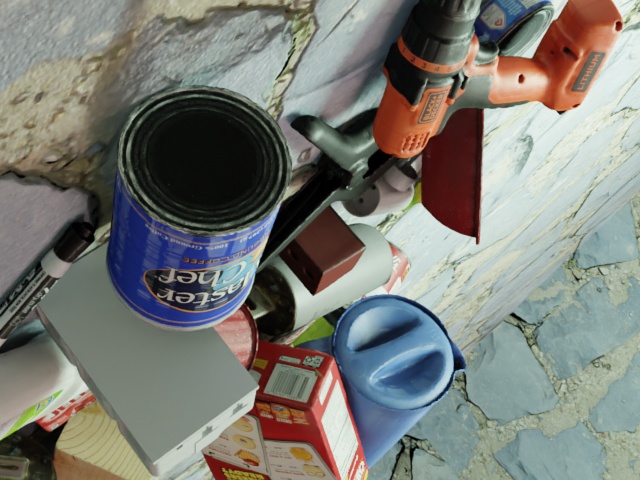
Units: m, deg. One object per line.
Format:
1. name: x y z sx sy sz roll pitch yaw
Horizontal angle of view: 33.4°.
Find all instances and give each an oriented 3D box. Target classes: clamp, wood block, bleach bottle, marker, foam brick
1. clamp: 0.012 -0.054 0.909 0.209 0.036 0.165 -25 152 -51
2. wood block: -0.209 0.220 1.043 0.090 0.091 0.206 -66 -176 -36
3. bleach bottle: -0.247 0.122 0.767 0.103 0.068 0.250 -38 173 35
4. marker: -0.190 0.031 0.714 0.121 0.020 0.020 -45 165 20
5. foam brick: -0.006 0.001 0.963 0.051 0.078 0.053 -34 165 -25

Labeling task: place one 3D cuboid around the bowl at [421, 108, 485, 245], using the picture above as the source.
1. bowl: 0.123 -0.076 0.990 0.055 0.162 0.162 2 167 7

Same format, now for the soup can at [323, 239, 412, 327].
1. soup can: 0.052 0.054 1.220 0.102 0.068 0.068 -57 173 -23

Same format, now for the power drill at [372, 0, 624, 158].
1. power drill: 0.139 -0.149 0.826 0.187 0.057 0.185 -12 147 -24

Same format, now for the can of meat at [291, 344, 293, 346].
1. can of meat: -0.058 0.174 1.301 0.057 0.084 0.102 -4 -176 5

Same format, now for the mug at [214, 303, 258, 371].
1. mug: -0.113 0.102 0.943 0.093 0.117 0.081 -10 174 28

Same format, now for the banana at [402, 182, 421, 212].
1. banana: 0.127 -0.076 1.141 0.069 0.037 0.198 -36 165 -12

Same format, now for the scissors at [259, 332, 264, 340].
1. scissors: -0.088 0.120 1.145 0.096 0.016 0.202 -12 134 -42

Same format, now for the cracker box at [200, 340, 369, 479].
1. cracker box: -0.049 0.188 1.091 0.213 0.164 0.072 74 33 -46

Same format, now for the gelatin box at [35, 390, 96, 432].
1. gelatin box: -0.212 0.124 0.920 0.089 0.030 0.073 -36 165 -14

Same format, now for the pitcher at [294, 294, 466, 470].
1. pitcher: 0.039 0.171 1.175 0.144 0.149 0.243 -42 167 -34

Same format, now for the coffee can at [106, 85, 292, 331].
1. coffee can: -0.081 -0.016 0.675 0.102 0.103 0.140 -32 164 -26

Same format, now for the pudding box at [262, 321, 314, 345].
1. pudding box: -0.044 0.095 1.231 0.090 0.039 0.113 -46 165 25

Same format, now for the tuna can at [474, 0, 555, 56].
1. tuna can: 0.158 -0.180 0.908 0.086 0.034 0.086 -36 165 -11
